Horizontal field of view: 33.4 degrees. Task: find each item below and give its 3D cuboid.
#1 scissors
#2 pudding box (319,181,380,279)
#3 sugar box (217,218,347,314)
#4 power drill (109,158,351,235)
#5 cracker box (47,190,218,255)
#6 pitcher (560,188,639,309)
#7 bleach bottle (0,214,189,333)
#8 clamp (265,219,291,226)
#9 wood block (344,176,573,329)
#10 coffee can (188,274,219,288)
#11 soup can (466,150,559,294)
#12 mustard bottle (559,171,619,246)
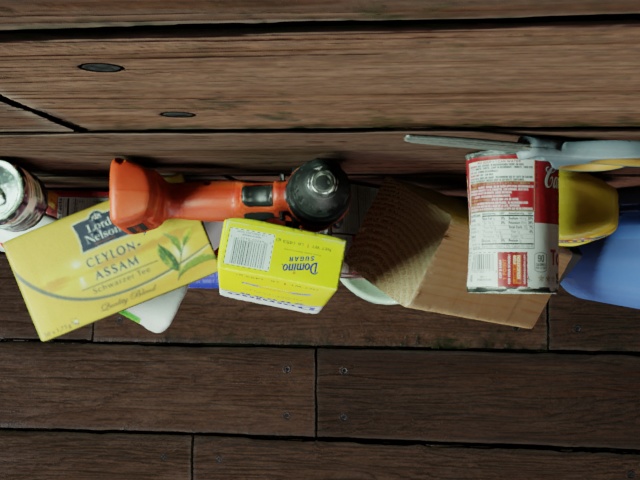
[{"bbox_3d":[0.141,-0.058,0.713,0.201,0.016,0.096,2,177,-11],"label":"scissors"},{"bbox_3d":[0.027,-0.009,1.009,0.039,0.090,0.113,-4,174,35],"label":"pudding box"},{"bbox_3d":[-0.035,0.025,0.865,0.093,0.048,0.176,12,167,-2],"label":"sugar box"},{"bbox_3d":[-0.069,-0.034,0.850,0.187,0.057,0.184,2,174,-2],"label":"power drill"},{"bbox_3d":[-0.216,-0.014,1.172,0.214,0.072,0.164,1,177,10],"label":"cracker box"},{"bbox_3d":[0.345,0.008,1.084,0.144,0.149,0.243,-15,-171,-28],"label":"pitcher"},{"bbox_3d":[-0.252,0.009,1.038,0.250,0.068,0.103,27,169,-10],"label":"bleach bottle"},{"bbox_3d":[-0.008,0.001,1.163,0.164,0.036,0.210,-3,168,10],"label":"clamp"},{"bbox_3d":[0.133,0.016,0.999,0.205,0.091,0.090,13,-163,-47],"label":"wood block"},{"bbox_3d":[-0.149,0.011,1.340,0.140,0.103,0.103,1,177,0],"label":"coffee can"},{"bbox_3d":[0.140,-0.012,0.780,0.068,0.102,0.068,1,177,0],"label":"soup can"},{"bbox_3d":[0.214,-0.025,0.944,0.096,0.058,0.191,3,178,16],"label":"mustard bottle"}]
